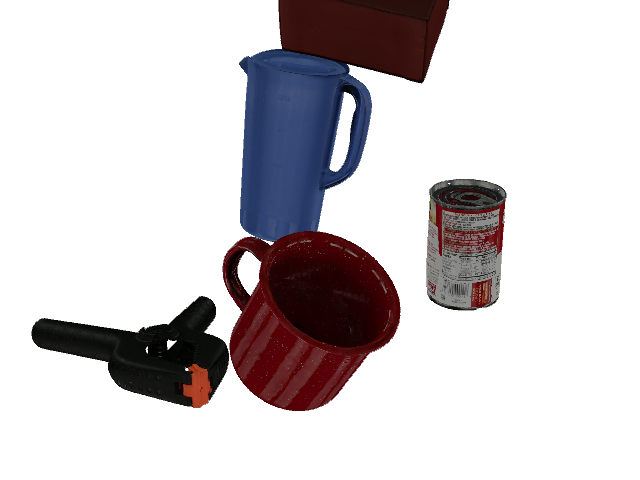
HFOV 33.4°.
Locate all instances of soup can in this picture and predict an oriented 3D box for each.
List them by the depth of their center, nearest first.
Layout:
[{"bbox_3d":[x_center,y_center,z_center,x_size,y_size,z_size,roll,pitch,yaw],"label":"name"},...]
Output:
[{"bbox_3d":[0.130,0.004,0.960,0.068,0.102,0.068,-1,24,0],"label":"soup can"}]

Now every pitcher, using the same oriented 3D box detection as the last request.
[{"bbox_3d":[-0.033,-0.122,1.407,0.144,0.243,0.149,-2,24,-23],"label":"pitcher"}]

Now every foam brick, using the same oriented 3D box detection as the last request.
[{"bbox_3d":[0.023,-0.122,0.536,0.078,0.053,0.051,15,-25,11],"label":"foam brick"}]

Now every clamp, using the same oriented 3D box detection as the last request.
[{"bbox_3d":[-0.125,0.086,0.872,0.164,0.036,0.210,-10,16,-32],"label":"clamp"}]

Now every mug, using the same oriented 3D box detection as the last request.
[{"bbox_3d":[-0.017,0.047,0.677,0.093,0.117,0.082,-41,-13,-45],"label":"mug"}]
